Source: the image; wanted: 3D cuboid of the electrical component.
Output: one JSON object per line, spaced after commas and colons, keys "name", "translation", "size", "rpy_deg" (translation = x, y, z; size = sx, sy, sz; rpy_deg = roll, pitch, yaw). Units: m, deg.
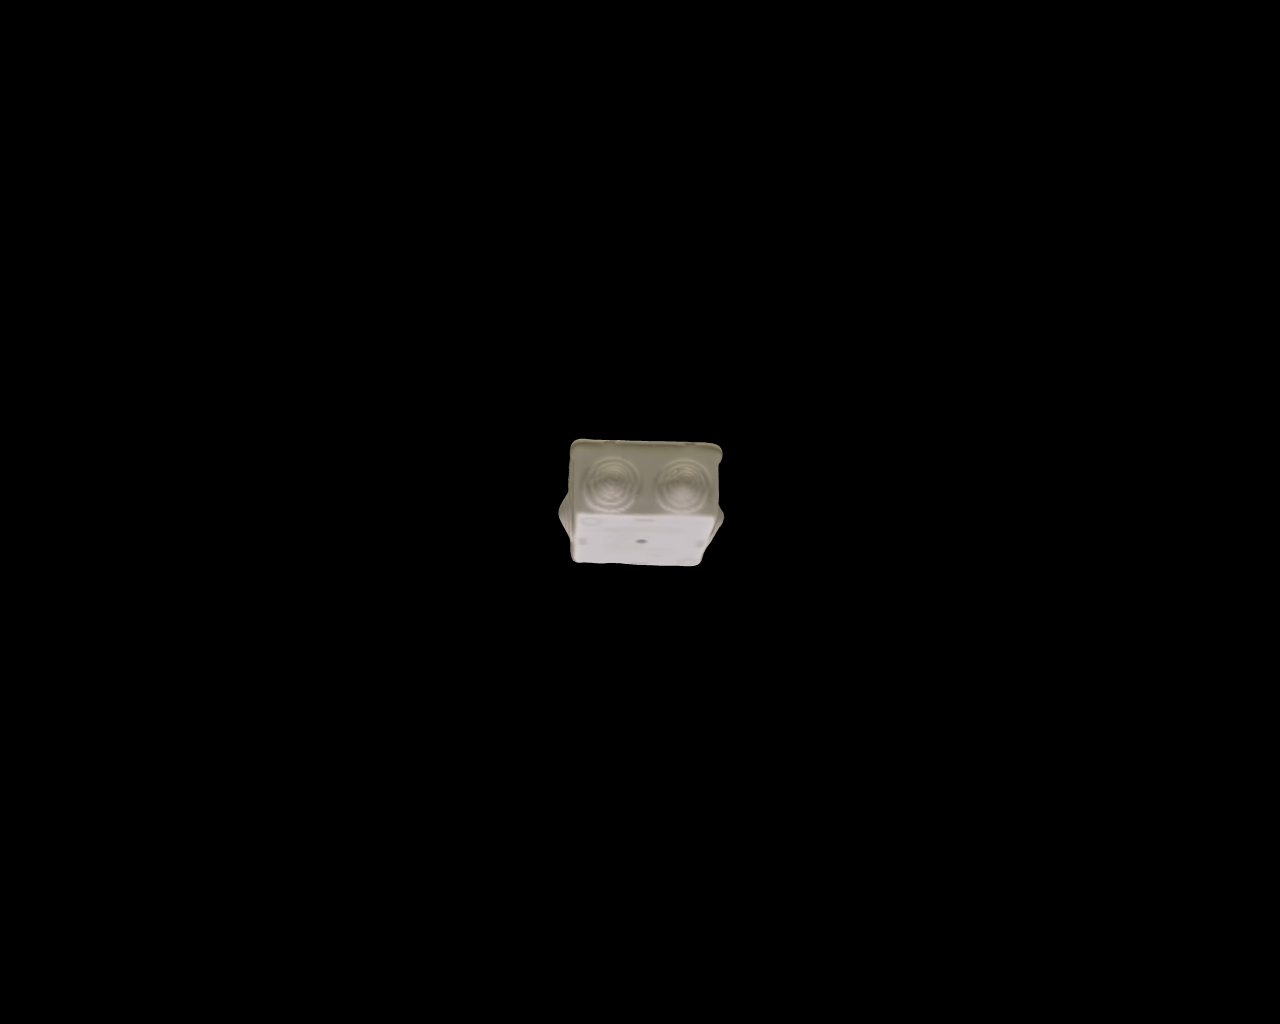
{"name": "electrical component", "translation": [0.001, -0.003, 0.650], "size": [0.100, 0.048, 0.099], "rpy_deg": [2, -23, -5]}
